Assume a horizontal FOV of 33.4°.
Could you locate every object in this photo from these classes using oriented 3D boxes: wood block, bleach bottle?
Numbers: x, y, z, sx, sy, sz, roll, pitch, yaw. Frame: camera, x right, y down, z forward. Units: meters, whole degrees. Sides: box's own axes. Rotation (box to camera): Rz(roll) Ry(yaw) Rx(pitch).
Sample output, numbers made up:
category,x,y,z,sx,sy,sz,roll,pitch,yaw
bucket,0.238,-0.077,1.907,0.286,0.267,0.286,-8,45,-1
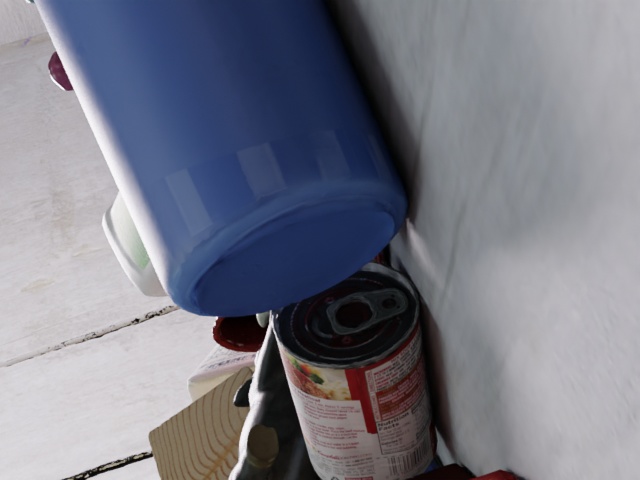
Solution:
category,x,y,z,sx,sy,sz,roll,pitch,yaw
wood block,-0.024,0.197,0.791,0.206,0.091,0.090,50,-172,-43
bleach bottle,-0.100,-0.064,0.822,0.103,0.067,0.251,59,143,25

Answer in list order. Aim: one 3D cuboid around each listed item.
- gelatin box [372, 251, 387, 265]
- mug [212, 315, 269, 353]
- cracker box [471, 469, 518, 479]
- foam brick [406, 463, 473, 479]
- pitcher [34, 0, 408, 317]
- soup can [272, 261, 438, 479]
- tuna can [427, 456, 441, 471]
category,x,y,z,sx,sy,sz,roll,pitch,yaw
gelatin box,0.011,-0.004,0.553,0.089,0.030,0.073,79,171,-45
mug,-0.054,0.027,0.801,0.093,0.117,0.081,-50,46,43
cracker box,0.033,0.214,0.389,0.072,0.164,0.214,140,112,-85
foam brick,0.042,0.145,0.492,0.053,0.078,0.051,-150,41,-82
pitcher,-0.059,-0.087,0.488,0.243,0.145,0.149,66,-169,21
soup can,0.020,0.069,0.517,0.068,0.068,0.102,-116,11,-49
tuna can,0.056,0.156,0.587,0.086,0.033,0.086,162,90,-83
